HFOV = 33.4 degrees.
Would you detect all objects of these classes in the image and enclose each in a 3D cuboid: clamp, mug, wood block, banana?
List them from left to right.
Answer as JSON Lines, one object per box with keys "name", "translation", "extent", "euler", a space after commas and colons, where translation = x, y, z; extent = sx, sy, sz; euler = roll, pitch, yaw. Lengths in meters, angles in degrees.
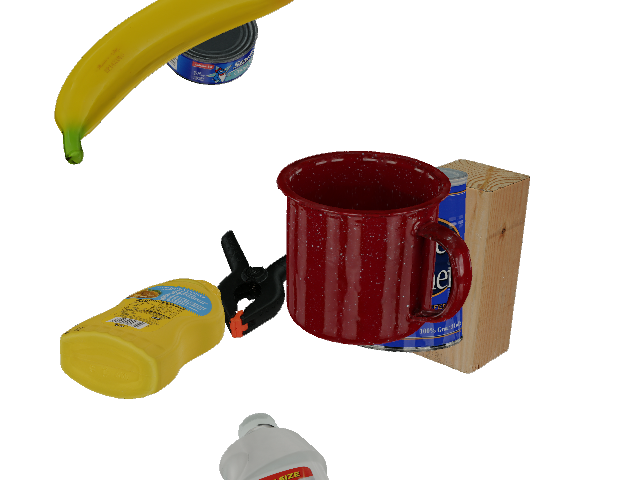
{"name": "banana", "translation": [-0.100, -0.122, 0.681], "extent": [0.070, 0.197, 0.037], "euler": [40, -19, 24]}
{"name": "clamp", "translation": [-0.065, 0.046, 1.241], "extent": [0.120, 0.039, 0.171], "euler": [-4, 40, 8]}
{"name": "mug", "translation": [0.032, 0.008, 0.578], "extent": [0.117, 0.081, 0.093], "euler": [20, 30, 35]}
{"name": "wood block", "translation": [0.159, 0.026, 1.166], "extent": [0.090, 0.206, 0.090], "euler": [18, 24, 35]}

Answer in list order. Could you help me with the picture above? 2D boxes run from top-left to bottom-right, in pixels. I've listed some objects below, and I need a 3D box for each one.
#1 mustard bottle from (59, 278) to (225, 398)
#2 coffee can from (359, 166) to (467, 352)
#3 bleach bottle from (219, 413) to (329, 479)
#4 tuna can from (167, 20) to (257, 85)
{"name": "mustard bottle", "translation": [-0.139, 0.076, 0.948], "extent": [0.096, 0.058, 0.191], "euler": [9, 19, 20]}
{"name": "coffee can", "translation": [0.070, 0.012, 0.894], "extent": [0.103, 0.140, 0.103], "euler": [0, 10, 0]}
{"name": "bleach bottle", "translation": [-0.030, 0.208, 0.717], "extent": [0.102, 0.068, 0.251], "euler": [-10, 32, -9]}
{"name": "tuna can", "translation": [-0.101, -0.182, 0.963], "extent": [0.086, 0.086, 0.034], "euler": [0, -34, -12]}
